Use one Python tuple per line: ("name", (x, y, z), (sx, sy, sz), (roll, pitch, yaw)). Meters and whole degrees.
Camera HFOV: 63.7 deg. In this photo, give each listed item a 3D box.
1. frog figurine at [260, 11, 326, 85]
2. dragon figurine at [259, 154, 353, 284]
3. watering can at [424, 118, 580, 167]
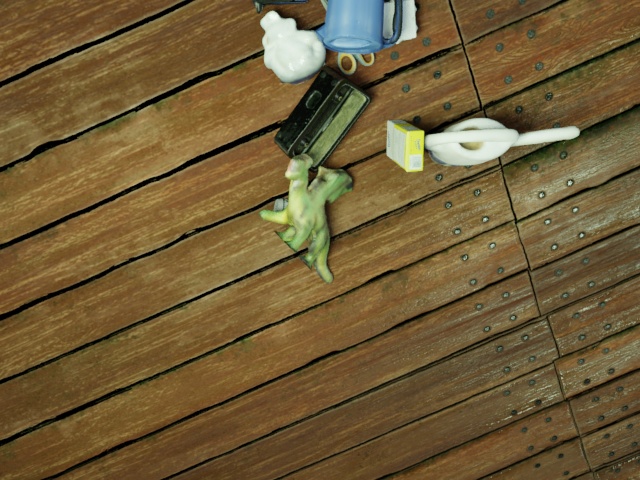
("frog figurine", (-0.065, -0.434, 1.149), (0.137, 0.126, 0.156), (-16, 124, 19))
("dragon figurine", (0.004, -0.064, 1.272), (0.244, 0.124, 0.403), (-49, 141, -6))
("watering can", (0.402, -0.233, 1.224), (0.348, 0.225, 0.104), (-3, 93, -7))
